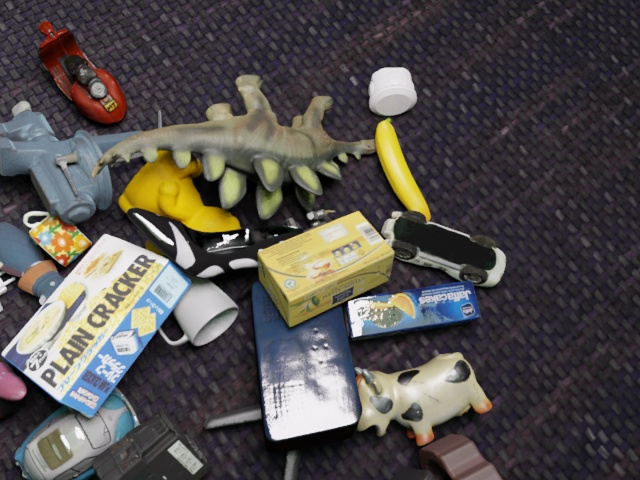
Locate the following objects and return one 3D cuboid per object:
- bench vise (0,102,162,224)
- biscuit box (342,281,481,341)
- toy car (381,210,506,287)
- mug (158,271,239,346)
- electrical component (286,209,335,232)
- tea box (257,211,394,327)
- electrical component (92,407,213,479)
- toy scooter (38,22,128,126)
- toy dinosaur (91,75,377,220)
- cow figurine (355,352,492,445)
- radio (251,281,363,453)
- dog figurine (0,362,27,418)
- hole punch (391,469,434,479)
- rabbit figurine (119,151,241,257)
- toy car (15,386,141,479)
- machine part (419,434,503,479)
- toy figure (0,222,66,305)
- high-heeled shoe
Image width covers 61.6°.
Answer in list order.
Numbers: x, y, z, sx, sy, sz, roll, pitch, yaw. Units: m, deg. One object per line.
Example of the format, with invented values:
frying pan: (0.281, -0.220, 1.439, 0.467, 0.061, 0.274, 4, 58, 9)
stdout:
bench vise: (-0.356, -0.130, 0.818, 0.240, 0.128, 0.224, -22, 55, -37)
biscuit box: (0.137, 0.109, 0.821, 0.203, 0.059, 0.063, -8, 75, -7)
toy car: (0.195, 0.014, 0.857, 0.202, 0.056, 0.073, 20, 67, 4)
mug: (-0.192, 0.098, 0.791, 0.109, 0.080, 0.107, -39, 69, -10)
electrical component: (-0.002, -0.001, 0.849, 0.078, 0.045, 0.102, -19, 76, -11)
tea box: (0.008, 0.038, 0.757, 0.170, 0.068, 0.098, -22, 53, -19)
electrical component: (-0.226, 0.302, 0.701, 0.134, 0.114, 0.058, -38, 38, -19)
toy scooter: (-0.383, -0.267, 0.846, 0.075, 0.135, 0.184, -43, 83, -17)
toy dinosaur: (-0.091, -0.135, 0.783, 0.471, 0.105, 0.198, -3, 62, -32)
cow figurine: (0.132, 0.222, 0.776, 0.195, 0.085, 0.127, -22, 83, -8)
radio: (-0.024, 0.166, 0.754, 0.131, 0.073, 0.230, -6, 58, -8)
dog figurine: (-0.487, 0.162, 0.693, 0.219, 0.191, 0.108, 33, 78, 18)
hole punch: (0.114, 0.377, 0.709, 0.116, 0.142, 0.092, -32, 83, -25)
rabbit figurine: (-0.204, -0.042, 0.812, 0.173, 0.122, 0.162, 40, 76, -13)
toy car: (-0.330, 0.266, 0.713, 0.162, 0.103, 0.109, -31, 78, -15)
machine part: (0.199, 0.341, 0.705, 0.056, 0.179, 0.179, -23, 77, -15)
toy figure: (-0.428, 0.039, 0.794, 0.154, 0.058, 0.064, 44, 81, 3)
high-heeled shoe: (-0.133, -0.012, 0.760, 0.145, 0.086, 0.248, -51, 127, -2)
